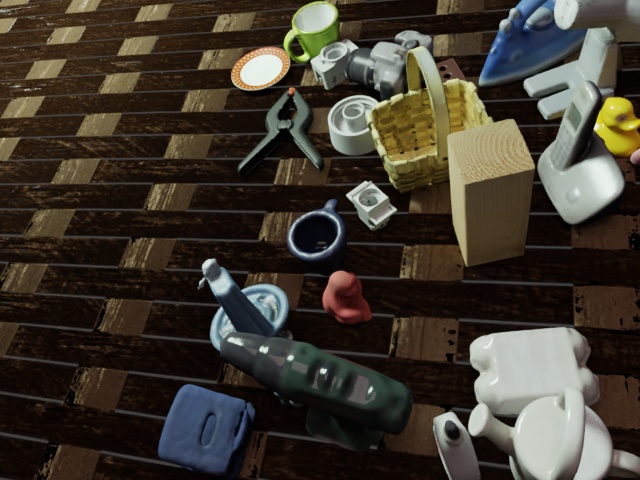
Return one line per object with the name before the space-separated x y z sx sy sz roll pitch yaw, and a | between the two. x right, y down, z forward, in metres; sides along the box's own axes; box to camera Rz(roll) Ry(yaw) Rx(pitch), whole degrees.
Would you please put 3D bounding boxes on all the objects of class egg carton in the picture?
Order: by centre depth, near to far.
egg carton | 0.272 0.169 0.734 0.150 0.069 0.107 -8 56 10

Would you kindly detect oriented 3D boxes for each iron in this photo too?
iron | 0.384 -0.390 1.019 0.258 0.142 0.118 -36 56 -9

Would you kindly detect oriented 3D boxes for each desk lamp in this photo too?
desk lamp | 0.448 -0.322 0.914 0.203 0.214 0.117 -20 55 2

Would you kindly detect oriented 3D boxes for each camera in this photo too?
camera | 0.126 -0.337 1.080 0.136 0.101 0.143 25 68 28

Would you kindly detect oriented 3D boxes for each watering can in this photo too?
watering can | 0.255 0.225 0.627 0.172 0.194 0.101 -10 56 9

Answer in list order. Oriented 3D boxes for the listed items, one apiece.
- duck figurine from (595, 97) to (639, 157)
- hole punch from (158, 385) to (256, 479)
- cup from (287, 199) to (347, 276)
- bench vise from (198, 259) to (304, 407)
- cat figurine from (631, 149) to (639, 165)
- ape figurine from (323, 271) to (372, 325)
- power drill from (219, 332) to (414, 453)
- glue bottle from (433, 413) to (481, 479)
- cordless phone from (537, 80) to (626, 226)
duck figurine | 0.460 -0.189 0.903 0.077 0.086 0.104 -39 56 -11
hole punch | -0.150 0.259 0.779 0.101 0.091 0.109 4 59 18
cup | 0.008 0.003 0.898 0.091 0.095 0.118 13 62 22
bench vise | -0.075 0.117 0.771 0.206 0.220 0.122 30 70 29
cat figurine | 0.536 -0.153 0.839 0.127 0.118 0.067 -19 55 3
ape figurine | 0.037 0.079 0.843 0.076 0.092 0.078 8 61 20
power drill | 0.005 0.192 0.708 0.229 0.209 0.076 11 62 22
glue bottle | 0.154 0.235 0.661 0.037 0.173 0.078 -23 55 1
cordless phone | 0.381 -0.122 0.821 0.094 0.185 0.147 -18 55 4
